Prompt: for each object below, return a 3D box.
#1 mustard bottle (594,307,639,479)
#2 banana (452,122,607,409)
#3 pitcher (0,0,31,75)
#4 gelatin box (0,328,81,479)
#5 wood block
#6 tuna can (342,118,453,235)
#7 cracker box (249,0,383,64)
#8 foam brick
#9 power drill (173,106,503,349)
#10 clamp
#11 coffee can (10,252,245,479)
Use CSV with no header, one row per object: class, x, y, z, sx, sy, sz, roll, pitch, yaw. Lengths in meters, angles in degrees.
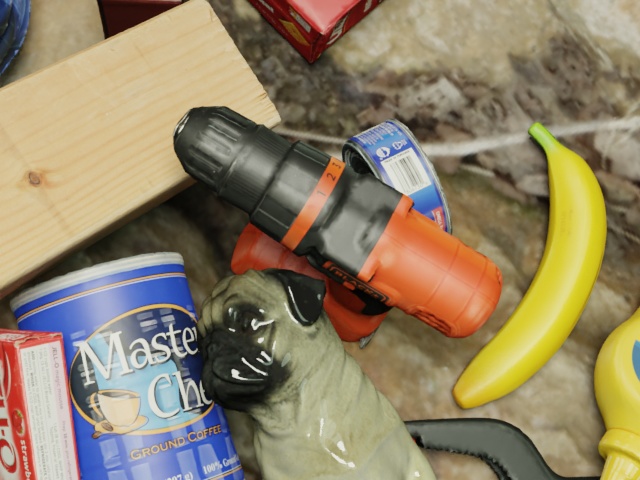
mustard bottle,0.229,0.080,0.676,0.096,0.058,0.191,37,70,0
banana,0.145,0.023,0.700,0.070,0.037,0.198,15,77,13
pitcher,-0.226,-0.181,0.604,0.145,0.149,0.242,28,50,3
gelatin box,-0.165,0.093,0.575,0.030,0.073,0.089,-12,97,-44
wood block,-0.135,-0.048,0.601,0.205,0.090,0.091,-35,94,-36
tuna can,0.047,-0.030,0.667,0.033,0.086,0.086,-26,85,-10
cracker box,0.017,-0.249,0.708,0.213,0.072,0.164,-44,87,-11
foam brick,-0.111,-0.160,0.671,0.051,0.078,0.053,1,80,-6
power drill,-0.004,0.001,0.603,0.184,0.188,0.057,33,78,-3
clamp,0.123,0.185,0.667,0.210,0.036,0.164,27,77,-6
coffee can,-0.110,0.089,0.617,0.102,0.103,0.140,-16,83,-10
